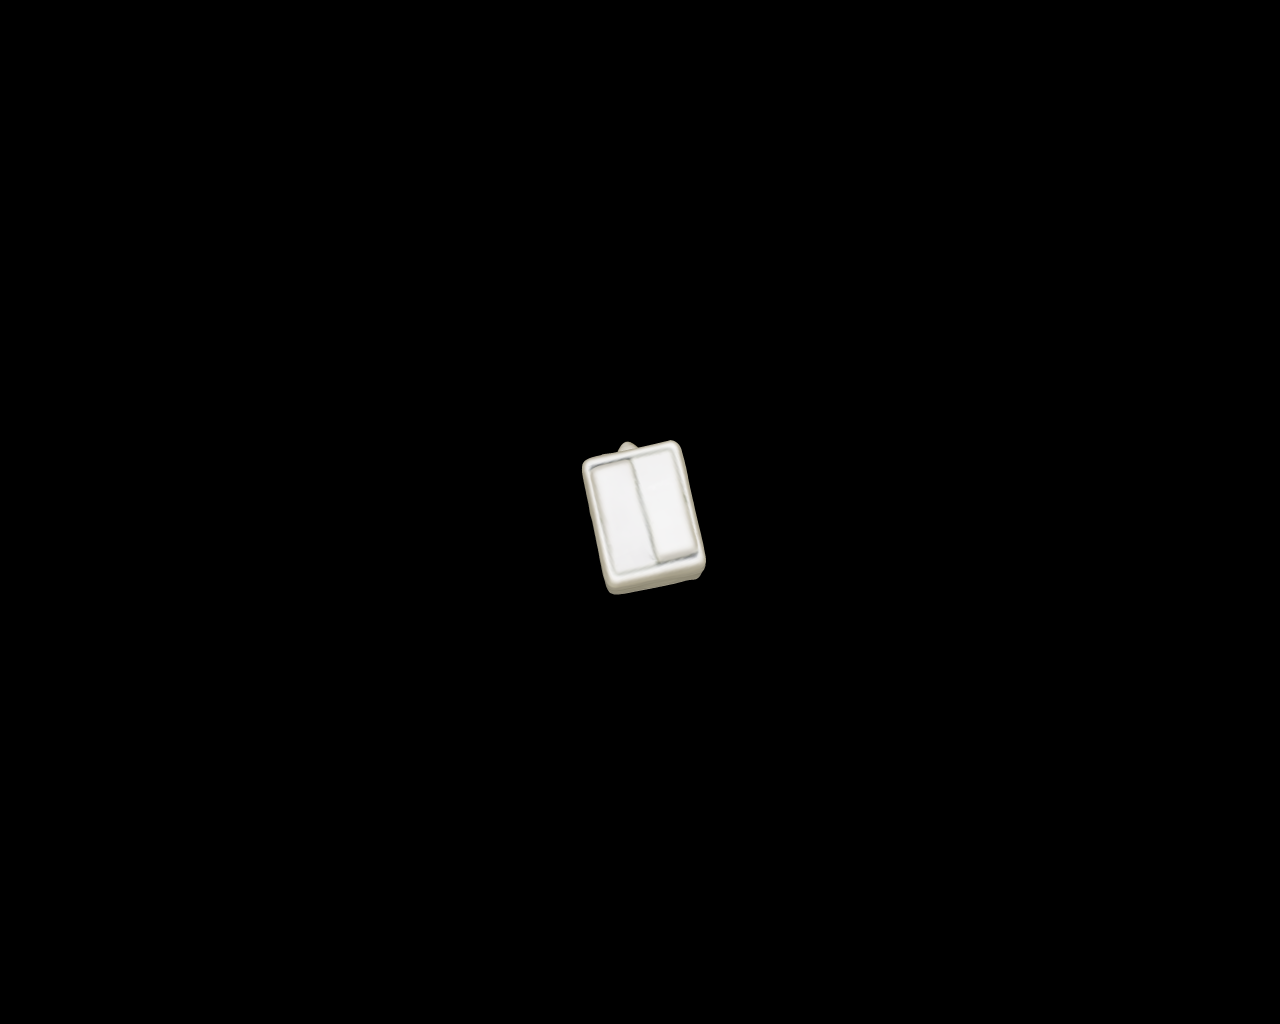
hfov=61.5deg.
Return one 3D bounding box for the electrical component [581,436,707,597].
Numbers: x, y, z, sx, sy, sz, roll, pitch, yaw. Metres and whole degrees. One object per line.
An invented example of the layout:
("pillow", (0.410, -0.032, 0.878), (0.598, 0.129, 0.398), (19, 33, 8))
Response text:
("electrical component", (0.001, -0.003, 0.650), (0.062, 0.096, 0.061), (-11, -11, -2))
